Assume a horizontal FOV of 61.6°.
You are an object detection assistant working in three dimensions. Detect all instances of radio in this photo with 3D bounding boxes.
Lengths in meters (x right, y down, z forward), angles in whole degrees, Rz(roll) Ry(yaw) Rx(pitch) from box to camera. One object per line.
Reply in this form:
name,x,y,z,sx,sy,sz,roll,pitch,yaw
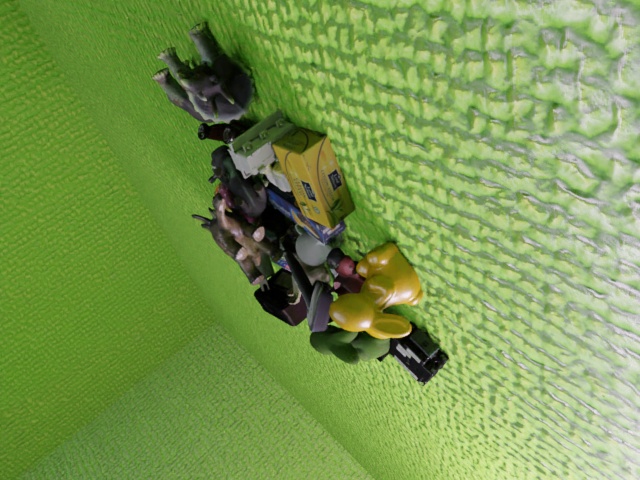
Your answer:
radio,-0.093,0.163,1.564,0.073,0.131,0.230,58,160,-22

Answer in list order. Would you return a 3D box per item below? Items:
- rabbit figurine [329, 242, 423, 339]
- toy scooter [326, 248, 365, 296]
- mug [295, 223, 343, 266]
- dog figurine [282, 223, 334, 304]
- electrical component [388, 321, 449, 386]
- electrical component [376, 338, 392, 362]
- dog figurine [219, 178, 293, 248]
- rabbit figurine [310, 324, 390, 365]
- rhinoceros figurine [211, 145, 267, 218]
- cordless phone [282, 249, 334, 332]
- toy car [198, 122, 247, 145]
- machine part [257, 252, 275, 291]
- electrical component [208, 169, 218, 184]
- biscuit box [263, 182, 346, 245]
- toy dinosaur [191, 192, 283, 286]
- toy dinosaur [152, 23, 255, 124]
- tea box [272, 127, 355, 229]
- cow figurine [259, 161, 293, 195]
rabbit figurine,0.098,0.112,0.998,0.162,0.173,0.122,57,156,-2
toy scooter,0.083,0.097,1.135,0.135,0.075,0.183,34,161,28
mug,-0.002,-0.004,1.166,0.109,0.081,0.107,55,150,-5
dog figurine,-0.031,0.045,1.318,0.172,0.121,0.190,-123,27,-80
electrical component,0.209,0.241,1.146,0.115,0.058,0.134,43,158,18
electrical component,0.143,0.242,1.309,0.075,0.048,0.119,44,160,19
dog figurine,-0.157,-0.066,1.350,0.219,0.108,0.191,50,160,-3
rabbit figurine,0.064,0.224,1.185,0.159,0.170,0.121,-141,44,-84
rhinoceros figurine,-0.180,-0.137,1.194,0.190,0.073,0.112,54,180,19
cordless phone,-0.027,0.101,1.178,0.184,0.089,0.146,60,177,-5
toy car,-0.194,-0.231,1.173,0.202,0.089,0.053,20,100,55
machine part,-0.192,0.033,1.571,0.079,0.079,0.243,-11,97,68
electrical component,-0.224,-0.182,1.301,0.102,0.078,0.045,-42,80,27
biscuit box,-0.037,-0.072,1.134,0.203,0.063,0.059,36,153,38
toy dinosaur,-0.185,0.001,1.251,0.199,0.105,0.470,43,166,21
toy dinosaur,-0.242,-0.305,1.118,0.192,0.131,0.405,55,166,-8
tea box,-0.010,-0.114,0.994,0.098,0.068,0.169,28,149,50
cow figurine,-0.079,-0.138,1.112,0.168,0.068,0.098,25,154,53
